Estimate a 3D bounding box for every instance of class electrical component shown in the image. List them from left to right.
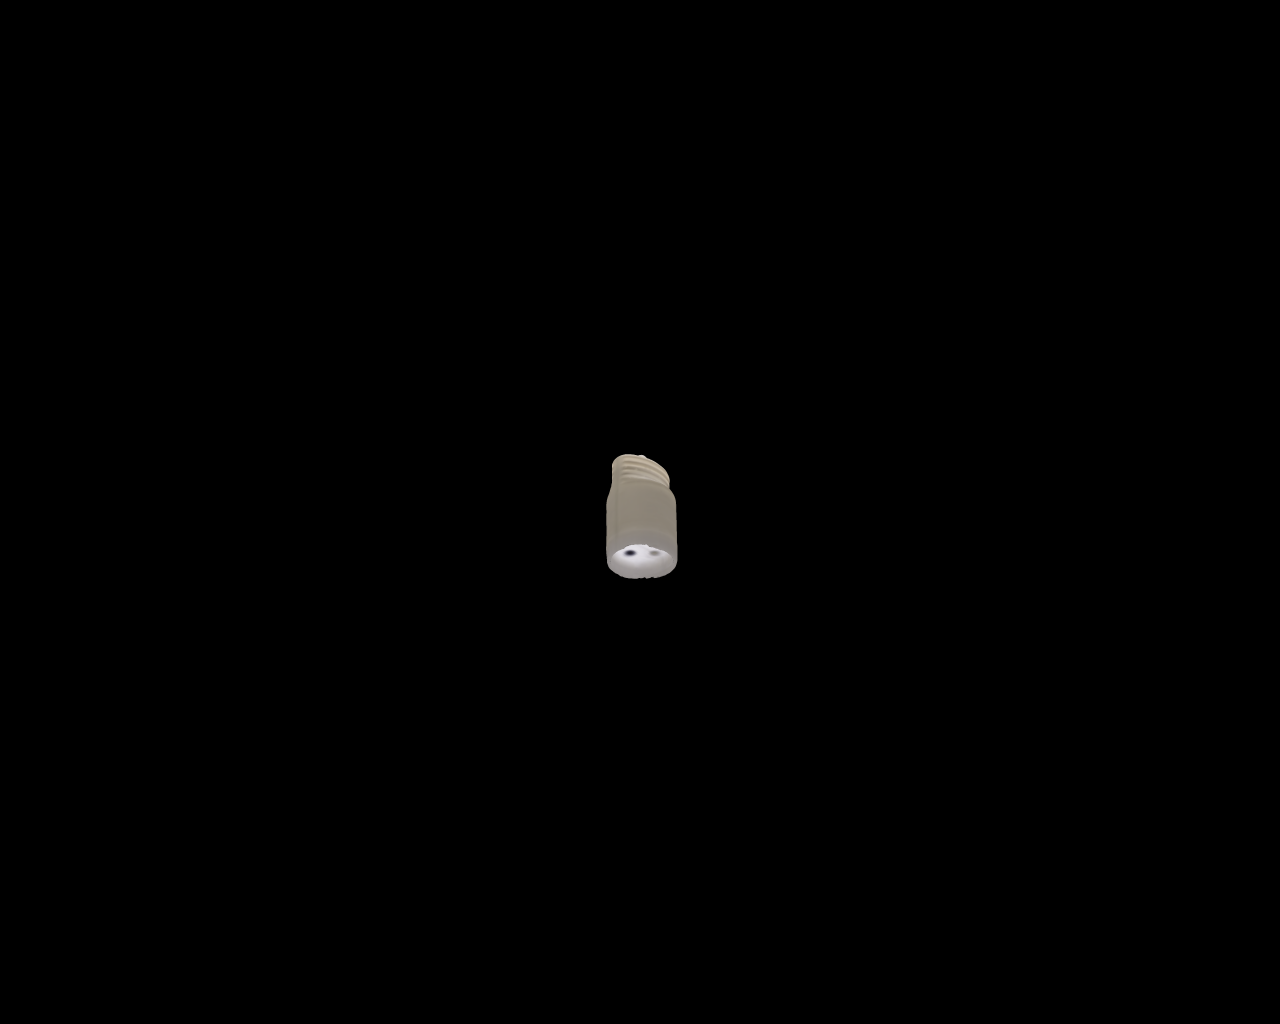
[{"bbox_3d":[0.001,-0.003,0.650,0.043,0.081,0.043,0,-33,0],"label":"electrical component"}]
